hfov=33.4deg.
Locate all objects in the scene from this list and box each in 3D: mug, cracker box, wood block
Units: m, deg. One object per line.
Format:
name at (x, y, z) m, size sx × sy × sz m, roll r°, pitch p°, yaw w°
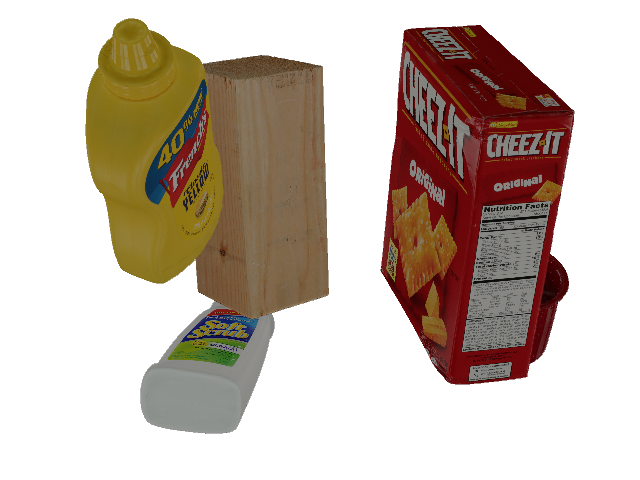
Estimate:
mug at (0.165, 0.054, 0.974) m, size 0.093 × 0.081 × 0.117 m, roll -17°, pitch 43°, yaw -22°
cracker box at (0.103, -0.028, 0.779) m, size 0.072 × 0.214 × 0.164 m, roll -6°, pitch 32°, yaw -14°
wood block at (-0.055, -0.050, 0.931) m, size 0.090 × 0.206 × 0.091 m, roll -16°, pitch 24°, yaw -36°

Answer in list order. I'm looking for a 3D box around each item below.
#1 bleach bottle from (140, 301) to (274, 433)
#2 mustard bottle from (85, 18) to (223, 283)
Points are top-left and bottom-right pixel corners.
bleach bottle at (-0.108, 0.112, 1.122) m, size 0.102 × 0.068 × 0.250 m, roll 7°, pitch 20°, yaw 4°
mustard bottle at (-0.098, -0.059, 0.630) m, size 0.058 × 0.096 × 0.192 m, roll 21°, pitch -29°, yaw 13°
